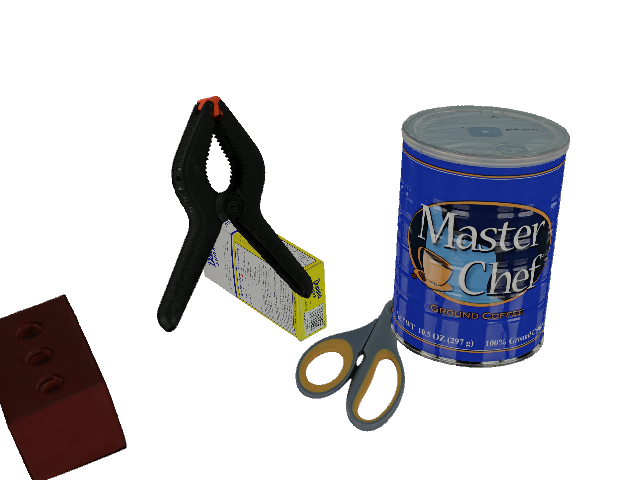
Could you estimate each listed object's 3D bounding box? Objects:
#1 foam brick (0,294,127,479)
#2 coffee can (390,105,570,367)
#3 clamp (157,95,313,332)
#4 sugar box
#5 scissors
[{"bbox_3d":[-0.144,0.079,0.569,0.053,0.051,0.078,-22,42,-17],"label":"foam brick"},{"bbox_3d":[0.099,-0.005,0.683,0.103,0.140,0.103,1,24,-1],"label":"coffee can"},{"bbox_3d":[-0.080,-0.027,0.989,0.164,0.210,0.036,-3,1,-36],"label":"clamp"},{"bbox_3d":[-0.066,0.032,1.202,0.048,0.093,0.176,-26,41,-31],"label":"sugar box"},{"bbox_3d":[0.040,0.063,0.876,0.096,0.201,0.016,7,-36,11],"label":"scissors"}]
